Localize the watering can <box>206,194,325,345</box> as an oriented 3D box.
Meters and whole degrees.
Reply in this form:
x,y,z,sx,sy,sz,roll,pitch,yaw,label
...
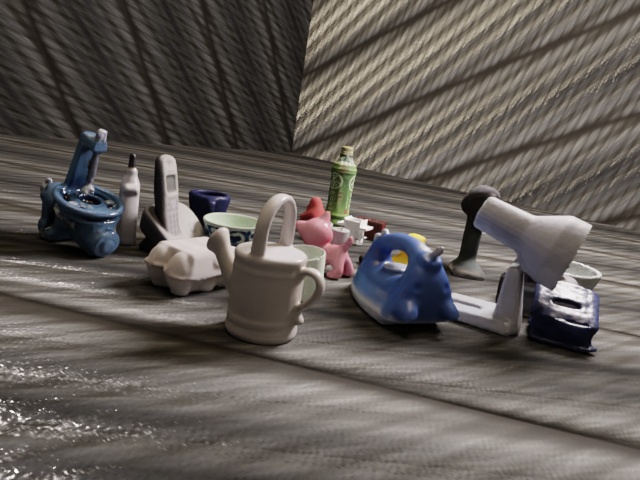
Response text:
x,y,z,sx,sy,sz,roll,pitch,yaw,label
-0.075,0.031,0.773,0.173,0.194,0.101,9,13,1,watering can

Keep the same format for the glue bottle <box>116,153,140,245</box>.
x,y,z,sx,sy,sz,roll,pitch,yaw,label
-0.368,-0.082,1.108,0.037,0.173,0.078,3,14,-25,glue bottle

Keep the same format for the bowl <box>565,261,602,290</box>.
x,y,z,sx,sy,sz,roll,pitch,yaw,label
0.499,0.086,1.212,0.167,0.075,0.167,9,13,-2,bowl

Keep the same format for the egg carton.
x,y,z,sx,sy,sz,roll,pitch,yaw,label
-0.199,0.041,0.928,0.107,0.069,0.151,18,15,34,egg carton

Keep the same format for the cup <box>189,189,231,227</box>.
x,y,z,sx,sy,sz,roll,pitch,yaw,label
-0.245,-0.056,1.260,0.092,0.095,0.117,5,13,-17,cup

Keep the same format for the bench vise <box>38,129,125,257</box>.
x,y,z,sx,sy,sz,roll,pitch,yaw,label
-0.436,-0.095,1.012,0.207,0.220,0.122,13,13,16,bench vise

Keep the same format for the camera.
x,y,z,sx,sy,sz,roll,pitch,yaw,label
0.410,0.084,1.095,0.143,0.101,0.137,11,13,7,camera

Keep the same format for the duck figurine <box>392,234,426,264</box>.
x,y,z,sx,sy,sz,roll,pitch,yaw,label
0.202,0.030,1.221,0.104,0.086,0.077,11,13,6,duck figurine

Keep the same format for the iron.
x,y,z,sx,sy,sz,roll,pitch,yaw,label
0.126,0.049,0.959,0.119,0.141,0.257,3,14,-26,iron

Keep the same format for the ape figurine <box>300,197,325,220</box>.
x,y,z,sx,sy,sz,roll,pitch,yaw,label
-0.013,-0.066,1.474,0.078,0.092,0.076,5,13,-16,ape figurine

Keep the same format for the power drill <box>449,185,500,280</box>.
x,y,z,sx,sy,sz,roll,pitch,yaw,label
0.348,-0.023,1.280,0.075,0.208,0.230,10,13,4,power drill

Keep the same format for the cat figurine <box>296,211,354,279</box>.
x,y,z,sx,sy,sz,roll,pitch,yaw,label
0.010,0.004,1.127,0.127,0.118,0.067,17,15,32,cat figurine

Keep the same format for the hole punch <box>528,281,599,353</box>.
x,y,z,sx,sy,sz,roll,pitch,yaw,label
0.404,0.123,0.944,0.108,0.091,0.101,13,13,16,hole punch

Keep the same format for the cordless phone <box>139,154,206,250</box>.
x,y,z,sx,sy,sz,roll,pitch,yaw,label
-0.277,-0.072,1.103,0.094,0.185,0.148,11,13,11,cordless phone

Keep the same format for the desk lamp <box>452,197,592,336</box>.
x,y,z,sx,sy,sz,roll,pitch,yaw,label
0.319,0.045,0.949,0.202,0.213,0.118,15,14,23,desk lamp
